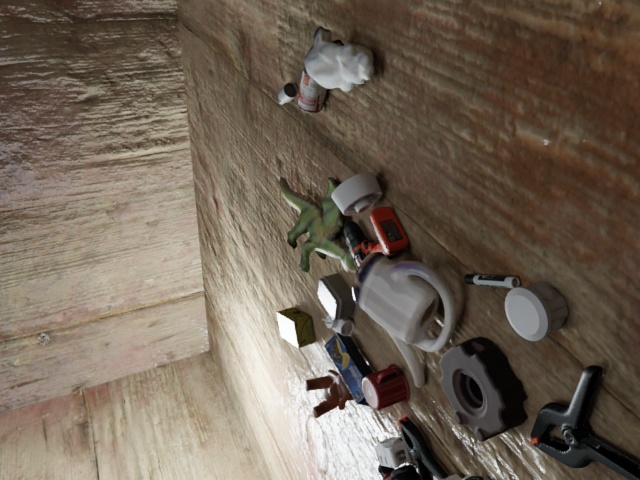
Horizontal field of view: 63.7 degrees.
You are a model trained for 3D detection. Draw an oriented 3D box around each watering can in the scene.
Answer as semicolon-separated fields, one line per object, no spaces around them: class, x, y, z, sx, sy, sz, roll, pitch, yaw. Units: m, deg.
watering can;0.164;0.159;1.062;0.227;0.105;0.339;35;140;28

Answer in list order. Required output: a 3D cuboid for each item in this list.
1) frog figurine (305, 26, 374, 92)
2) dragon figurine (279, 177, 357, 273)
frog figurine;0.048;-0.363;1.086;0.162;0.123;0.135;50;179;31
dragon figurine;0.004;-0.070;1.388;0.238;0.122;0.417;-48;58;42
